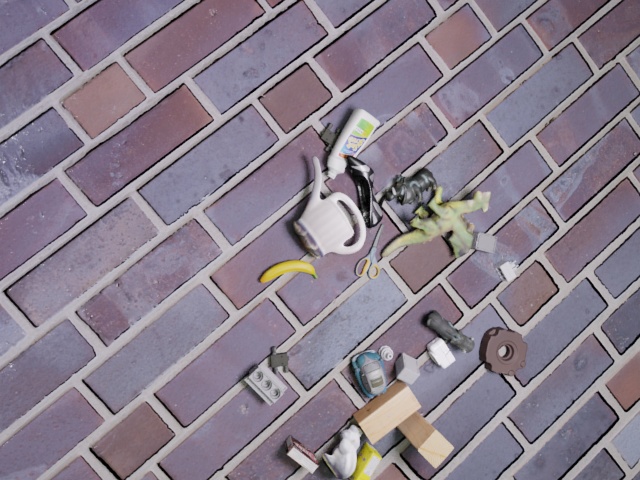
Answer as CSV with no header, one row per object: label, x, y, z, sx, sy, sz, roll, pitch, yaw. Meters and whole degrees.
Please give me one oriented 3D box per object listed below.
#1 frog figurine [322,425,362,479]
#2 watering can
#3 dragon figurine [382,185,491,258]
frog figurine,0.092,0.708,1.717,0.161,0.124,0.134,-34,129,-18
watering can,0.005,-0.087,1.720,0.225,0.104,0.346,-36,97,-9
dragon figurine,0.429,-0.031,1.794,0.242,0.123,0.408,40,98,-4
